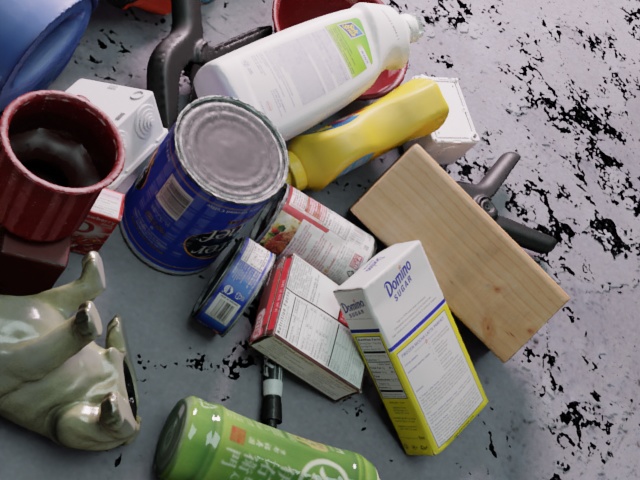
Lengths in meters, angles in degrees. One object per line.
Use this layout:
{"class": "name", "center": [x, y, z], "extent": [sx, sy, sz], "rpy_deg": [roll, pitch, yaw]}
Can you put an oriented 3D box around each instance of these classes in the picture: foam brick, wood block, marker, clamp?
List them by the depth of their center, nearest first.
{"class": "foam brick", "center": [-0.233, 0.009, 0.852], "extent": [0.053, 0.078, 0.051], "rpy_deg": [16, 58, -23]}
{"class": "marker", "center": [-0.041, 0.109, 0.947], "extent": [0.020, 0.020, 0.121], "rpy_deg": [15, 58, -24]}
{"class": "clamp", "center": [-0.123, -0.184, 1.019], "extent": [0.164, 0.036, 0.210], "rpy_deg": [51, 48, -41]}
{"class": "wood block", "center": [0.132, 0.011, 1.039], "extent": [0.206, 0.091, 0.090], "rpy_deg": [45, 92, -1]}
{"class": "clamp", "center": [0.172, -0.039, 1.144], "extent": [0.171, 0.039, 0.120], "rpy_deg": [-2, 64, -31]}

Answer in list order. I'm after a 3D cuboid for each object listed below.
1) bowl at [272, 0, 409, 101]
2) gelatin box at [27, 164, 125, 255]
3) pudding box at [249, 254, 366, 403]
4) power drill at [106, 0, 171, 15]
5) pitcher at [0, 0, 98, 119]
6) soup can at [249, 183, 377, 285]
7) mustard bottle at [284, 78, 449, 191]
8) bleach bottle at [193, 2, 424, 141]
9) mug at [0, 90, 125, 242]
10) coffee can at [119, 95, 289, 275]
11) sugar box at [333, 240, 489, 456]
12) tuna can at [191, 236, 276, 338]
{"class": "bowl", "center": [0.012, -0.204, 1.131], "extent": [0.161, 0.055, 0.162], "rpy_deg": [14, 58, -24]}
{"class": "gelatin box", "center": [-0.216, -0.023, 0.882], "extent": [0.089, 0.073, 0.030], "rpy_deg": [18, 57, -22]}
{"class": "pudding box", "center": [-0.005, 0.079, 0.957], "extent": [0.113, 0.039, 0.090], "rpy_deg": [36, 50, -26]}
{"class": "power drill", "center": [-0.220, -0.307, 1.009], "extent": [0.188, 0.057, 0.184], "rpy_deg": [64, 19, 14]}
{"class": "pitcher", "center": [-0.324, -0.219, 0.894], "extent": [0.243, 0.149, 0.145], "rpy_deg": [38, 89, -3]}
{"class": "soup can", "center": [-0.007, 0.001, 0.997], "extent": [0.102, 0.069, 0.068], "rpy_deg": [31, 52, -13]}
{"class": "mustard bottle", "center": [0.029, -0.095, 1.048], "extent": [0.191, 0.096, 0.058], "rpy_deg": [-29, 96, -21]}
{"class": "bleach bottle", "center": [0.006, -0.163, 1.032], "extent": [0.250, 0.068, 0.102], "rpy_deg": [-27, 93, -31]}
{"class": "mug", "center": [-0.201, -0.060, 0.807], "extent": [0.093, 0.082, 0.117], "rpy_deg": [23, 49, -16]}
{"class": "coffee can", "center": [-0.102, -0.044, 0.918], "extent": [0.102, 0.141, 0.103], "rpy_deg": [14, 58, -24]}
{"class": "sugar box", "center": [0.085, 0.099, 0.974], "extent": [0.093, 0.048, 0.176], "rpy_deg": [-36, 106, -40]}
{"class": "tuna can", "center": [-0.075, 0.040, 0.923], "extent": [0.033, 0.086, 0.086], "rpy_deg": [34, 52, -8]}
